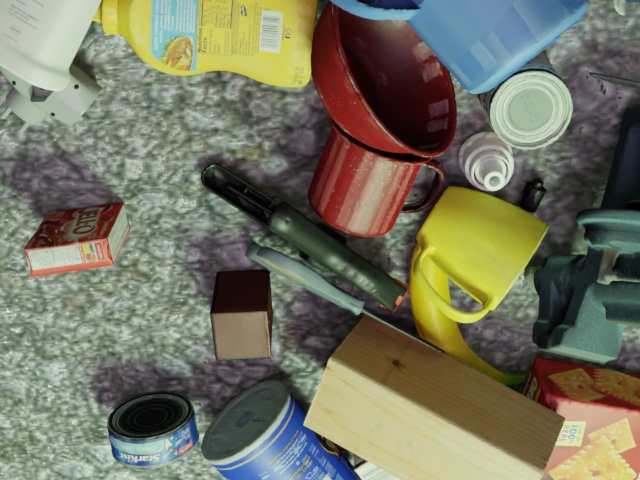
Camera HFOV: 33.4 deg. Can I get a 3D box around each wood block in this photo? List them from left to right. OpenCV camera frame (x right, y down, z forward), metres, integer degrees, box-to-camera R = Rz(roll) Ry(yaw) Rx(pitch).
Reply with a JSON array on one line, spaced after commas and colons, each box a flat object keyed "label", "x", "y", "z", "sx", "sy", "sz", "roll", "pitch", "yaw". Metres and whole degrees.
[{"label": "wood block", "x": 0.103, "y": 0.165, "z": 0.970, "sx": 0.206, "sy": 0.090, "sz": 0.090, "roll": 28, "pitch": 125, "yaw": 12}]

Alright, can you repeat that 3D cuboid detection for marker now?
[{"label": "marker", "x": 0.178, "y": 0.000, "z": 0.974, "sx": 0.020, "sy": 0.020, "sz": 0.121, "roll": 15, "pitch": 115, "yaw": -7}]

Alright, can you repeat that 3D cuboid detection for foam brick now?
[{"label": "foam brick", "x": -0.070, "y": 0.068, "z": 0.978, "sx": 0.051, "sy": 0.078, "sz": 0.053, "roll": -4, "pitch": 117, "yaw": 1}]

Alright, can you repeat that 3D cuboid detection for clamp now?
[{"label": "clamp", "x": -0.006, "y": 0.001, "z": 0.937, "sx": 0.209, "sy": 0.165, "sz": 0.036, "roll": 34, "pitch": 90, "yaw": -37}]

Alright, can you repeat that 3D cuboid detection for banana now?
[{"label": "banana", "x": 0.124, "y": 0.079, "z": 1.006, "sx": 0.069, "sy": 0.037, "sz": 0.197, "roll": -39, "pitch": 116, "yaw": -14}]

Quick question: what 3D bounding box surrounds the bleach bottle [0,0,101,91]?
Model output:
[{"label": "bleach bottle", "x": -0.185, "y": -0.247, "z": 0.816, "sx": 0.102, "sy": 0.068, "sz": 0.251, "roll": 32, "pitch": 99, "yaw": 6}]

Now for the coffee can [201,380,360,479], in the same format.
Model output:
[{"label": "coffee can", "x": -0.033, "y": 0.221, "z": 1.035, "sx": 0.103, "sy": 0.103, "sz": 0.140, "roll": -32, "pitch": 111, "yaw": 15}]

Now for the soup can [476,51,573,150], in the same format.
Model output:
[{"label": "soup can", "x": 0.164, "y": -0.121, "z": 0.871, "sx": 0.068, "sy": 0.102, "sz": 0.068, "roll": 0, "pitch": 116, "yaw": 0}]

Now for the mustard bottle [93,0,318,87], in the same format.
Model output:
[{"label": "mustard bottle", "x": -0.099, "y": -0.181, "z": 0.869, "sx": 0.191, "sy": 0.058, "sz": 0.096, "roll": 5, "pitch": 116, "yaw": -2}]

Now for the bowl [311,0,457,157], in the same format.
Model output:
[{"label": "bowl", "x": 0.042, "y": -0.132, "z": 0.850, "sx": 0.055, "sy": 0.162, "sz": 0.162, "roll": -23, "pitch": 115, "yaw": 34}]

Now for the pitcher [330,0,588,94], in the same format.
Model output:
[{"label": "pitcher", "x": 0.072, "y": -0.223, "z": 0.767, "sx": 0.149, "sy": 0.144, "sz": 0.243, "roll": -37, "pitch": 93, "yaw": 24}]

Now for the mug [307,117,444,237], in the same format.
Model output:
[{"label": "mug", "x": 0.050, "y": -0.054, "z": 0.915, "sx": 0.117, "sy": 0.093, "sz": 0.082, "roll": 11, "pitch": 121, "yaw": -20}]

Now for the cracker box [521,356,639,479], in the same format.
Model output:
[{"label": "cracker box", "x": 0.292, "y": 0.213, "z": 1.041, "sx": 0.213, "sy": 0.072, "sz": 0.164, "roll": 11, "pitch": 120, "yaw": -4}]

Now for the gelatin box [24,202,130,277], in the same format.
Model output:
[{"label": "gelatin box", "x": -0.212, "y": -0.003, "z": 0.938, "sx": 0.073, "sy": 0.089, "sz": 0.030, "roll": -8, "pitch": 113, "yaw": 4}]

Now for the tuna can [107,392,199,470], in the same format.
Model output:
[{"label": "tuna can", "x": -0.161, "y": 0.182, "z": 1.028, "sx": 0.086, "sy": 0.086, "sz": 0.034, "roll": -5, "pitch": 113, "yaw": 3}]

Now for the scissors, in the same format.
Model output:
[{"label": "scissors", "x": 0.021, "y": 0.051, "z": 0.947, "sx": 0.202, "sy": 0.096, "sz": 0.016, "roll": 26, "pitch": 84, "yaw": 10}]

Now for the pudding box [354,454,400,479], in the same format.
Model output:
[{"label": "pudding box", "x": 0.074, "y": 0.229, "z": 1.046, "sx": 0.039, "sy": 0.090, "sz": 0.113, "roll": -28, "pitch": 112, "yaw": 11}]
